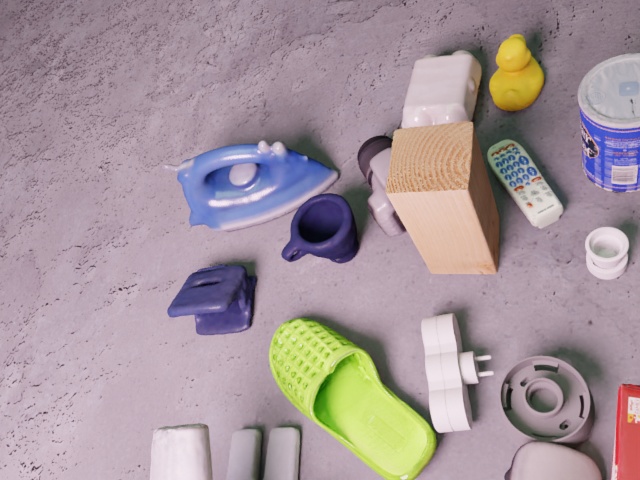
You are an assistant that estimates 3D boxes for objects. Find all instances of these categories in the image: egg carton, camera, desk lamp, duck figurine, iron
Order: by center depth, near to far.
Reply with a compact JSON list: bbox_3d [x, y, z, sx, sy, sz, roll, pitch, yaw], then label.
[{"bbox_3d":[-0.117,0.294,0.631,0.117,0.214,0.203,-10,58,21],"label":"desk lamp"},{"bbox_3d":[0.117,-0.102,0.815,0.143,0.101,0.136,-32,53,6],"label":"camera"},{"bbox_3d":[0.280,-0.248,0.829,0.077,0.086,0.104,4,64,28],"label":"duck figurine"},{"bbox_3d":[0.185,-0.218,0.869,0.107,0.070,0.150,2,64,27],"label":"egg carton"},{"bbox_3d":[-0.114,-0.108,0.906,0.257,0.142,0.118,-14,57,19],"label":"iron"}]

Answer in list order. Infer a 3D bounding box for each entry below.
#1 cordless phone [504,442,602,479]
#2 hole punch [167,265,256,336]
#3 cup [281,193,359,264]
[{"bbox_3d":[0.205,0.253,0.514,0.094,0.186,0.147,-4,61,25],"label":"cordless phone"},{"bbox_3d":[-0.161,0.081,0.852,0.108,0.091,0.101,-9,59,22],"label":"hole punch"},{"bbox_3d":[0.007,0.003,0.812,0.118,0.095,0.091,-41,53,0],"label":"cup"}]
